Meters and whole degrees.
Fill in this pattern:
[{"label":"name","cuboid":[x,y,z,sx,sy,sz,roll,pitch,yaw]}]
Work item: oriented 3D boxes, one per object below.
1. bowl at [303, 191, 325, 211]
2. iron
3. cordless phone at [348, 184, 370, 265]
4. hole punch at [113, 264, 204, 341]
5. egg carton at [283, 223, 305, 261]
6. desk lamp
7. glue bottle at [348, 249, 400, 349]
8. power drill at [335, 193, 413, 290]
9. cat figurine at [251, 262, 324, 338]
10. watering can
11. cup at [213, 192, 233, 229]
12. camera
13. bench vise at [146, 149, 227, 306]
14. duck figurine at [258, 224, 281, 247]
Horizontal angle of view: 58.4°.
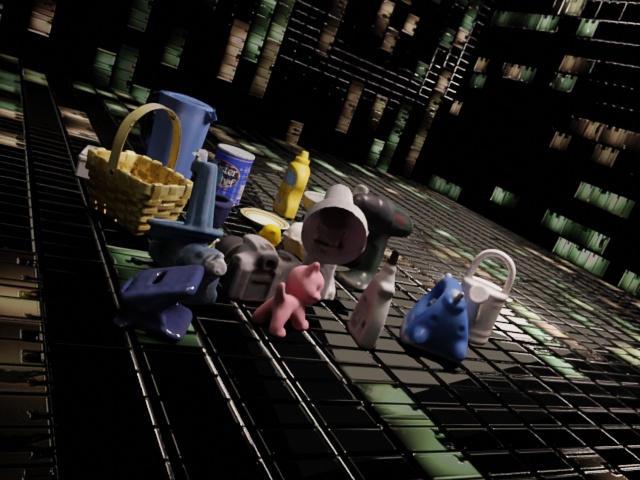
[{"label":"bowl","cuboid":[0.020,-0.082,1.710,0.167,0.075,0.167,20,14,-5]},{"label":"iron","cuboid":[0.232,0.129,1.100,0.118,0.141,0.258,21,14,1]},{"label":"cordless phone","cuboid":[0.091,-0.039,1.427,0.094,0.185,0.147,9,18,-38]},{"label":"hole punch","cuboid":[-0.216,0.072,0.776,0.101,0.091,0.108,19,14,-9]},{"label":"egg carton","cuboid":[-0.014,0.006,1.348,0.107,0.069,0.151,29,16,28]},{"label":"desk lamp","cuboid":[0.010,0.004,1.099,0.118,0.213,0.203,19,14,-7]},{"label":"glue bottle","cuboid":[0.100,0.095,0.975,0.037,0.173,0.078,16,15,-20]},{"label":"power drill","cuboid":[0.115,0.003,1.262,0.075,0.208,0.230,31,17,34]},{"label":"cat figurine","cuboid":[-0.040,0.085,0.926,0.067,0.118,0.128,28,16,25]},{"label":"watering can","cuboid":[0.342,0.115,1.202,0.101,0.194,0.173,21,14,-1]},{"label":"cup","cuboid":[-0.240,-0.054,1.197,0.092,0.095,0.117,15,16,-23]},{"label":"camera","cuboid":[-0.117,0.038,1.022,0.144,0.101,0.136,8,19,-41]},{"label":"bench vise","cuboid":[-0.184,-0.020,0.899,0.206,0.220,0.122,30,17,31]},{"label":"duck figurine","cuboid":[-0.107,0.011,1.166,0.078,0.086,0.104,16,15,-19]}]
